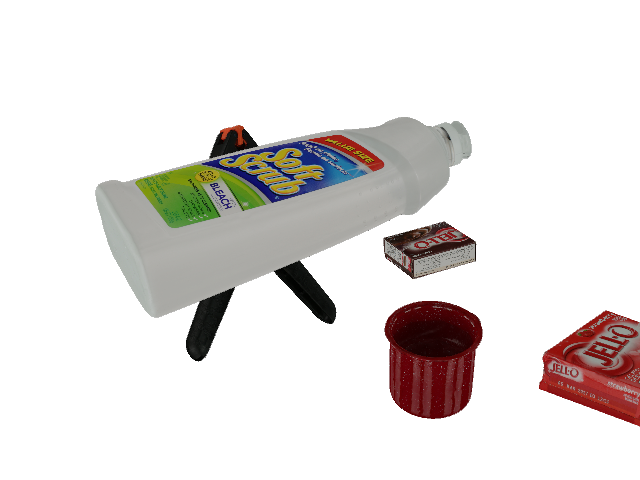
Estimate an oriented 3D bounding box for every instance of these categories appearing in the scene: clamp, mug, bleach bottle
[{"bbox_3d":[-0.058,-0.001,0.994,0.164,0.210,0.036,-4,0,-38],"label":"clamp"},{"bbox_3d":[0.116,0.113,1.045,0.093,0.081,0.117,26,42,35],"label":"mug"},{"bbox_3d":[-0.016,-0.033,0.722,0.250,0.068,0.103,-21,40,-18],"label":"bleach bottle"}]

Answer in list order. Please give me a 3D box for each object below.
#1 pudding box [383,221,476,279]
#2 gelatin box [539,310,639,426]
[{"bbox_3d":[0.164,0.014,1.605,0.113,0.039,0.090,-17,26,-20],"label":"pudding box"},{"bbox_3d":[0.195,0.080,0.685,0.073,0.030,0.089,20,27,37],"label":"gelatin box"}]
